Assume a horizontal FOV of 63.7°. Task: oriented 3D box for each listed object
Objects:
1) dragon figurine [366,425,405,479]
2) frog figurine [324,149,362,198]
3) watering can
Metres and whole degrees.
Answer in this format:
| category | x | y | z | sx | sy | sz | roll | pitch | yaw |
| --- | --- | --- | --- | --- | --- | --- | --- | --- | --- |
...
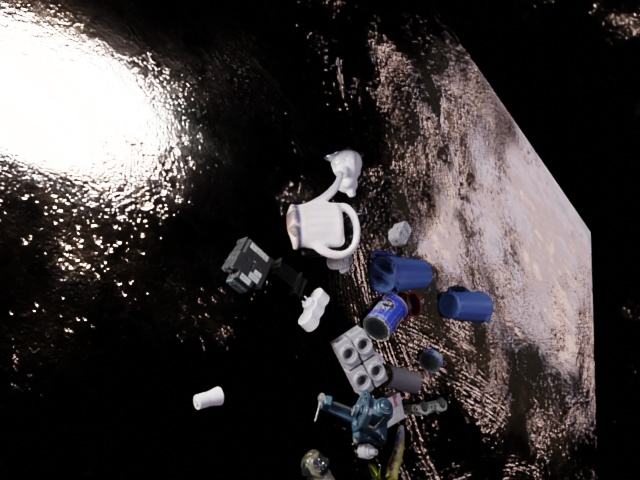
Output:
| category | x | y | z | sx | sy | sz | roll | pitch | yaw |
| --- | --- | --- | --- | --- | --- | --- | --- | --- | --- |
| dragon figurine | 0.217 | 0.812 | 1.585 | 0.419 | 0.122 | 0.238 | -51 | 130 | -41 |
| frog figurine | 0.100 | -0.234 | 1.811 | 0.137 | 0.122 | 0.161 | 13 | 54 | -64 |
| watering can | 0.005 | -0.081 | 1.616 | 0.224 | 0.101 | 0.356 | -2 | 52 | -8 |
